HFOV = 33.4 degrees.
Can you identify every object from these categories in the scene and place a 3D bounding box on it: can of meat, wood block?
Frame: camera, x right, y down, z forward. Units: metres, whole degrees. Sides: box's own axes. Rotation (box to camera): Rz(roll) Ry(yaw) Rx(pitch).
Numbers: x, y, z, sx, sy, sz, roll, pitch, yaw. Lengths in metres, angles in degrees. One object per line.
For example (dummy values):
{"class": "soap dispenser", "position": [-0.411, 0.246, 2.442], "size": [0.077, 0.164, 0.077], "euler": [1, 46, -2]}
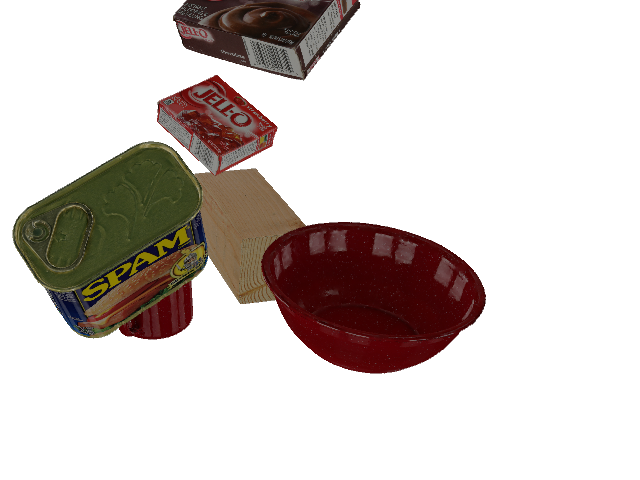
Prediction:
{"class": "can of meat", "position": [-0.115, 0.003, 0.612], "size": [0.102, 0.057, 0.084], "euler": [-33, -21, -15]}
{"class": "wood block", "position": [-0.091, -0.010, 1.351], "size": [0.090, 0.090, 0.206], "euler": [-6, 27, -22]}

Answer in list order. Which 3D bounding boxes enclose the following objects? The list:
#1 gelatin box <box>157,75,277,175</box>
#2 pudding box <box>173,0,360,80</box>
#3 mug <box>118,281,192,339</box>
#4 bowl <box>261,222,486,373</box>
{"class": "gelatin box", "position": [-0.097, -0.109, 0.993], "size": [0.073, 0.030, 0.089], "euler": [-31, 63, -35]}
{"class": "pudding box", "position": [-0.040, -0.173, 0.804], "size": [0.114, 0.090, 0.039], "euler": [21, -30, 24]}
{"class": "mug", "position": [-0.185, 0.060, 1.153], "size": [0.093, 0.081, 0.117], "euler": [10, 32, 16]}
{"class": "bowl", "position": [0.035, 0.047, 0.771], "size": [0.162, 0.055, 0.162], "euler": [6, 28, -4]}
